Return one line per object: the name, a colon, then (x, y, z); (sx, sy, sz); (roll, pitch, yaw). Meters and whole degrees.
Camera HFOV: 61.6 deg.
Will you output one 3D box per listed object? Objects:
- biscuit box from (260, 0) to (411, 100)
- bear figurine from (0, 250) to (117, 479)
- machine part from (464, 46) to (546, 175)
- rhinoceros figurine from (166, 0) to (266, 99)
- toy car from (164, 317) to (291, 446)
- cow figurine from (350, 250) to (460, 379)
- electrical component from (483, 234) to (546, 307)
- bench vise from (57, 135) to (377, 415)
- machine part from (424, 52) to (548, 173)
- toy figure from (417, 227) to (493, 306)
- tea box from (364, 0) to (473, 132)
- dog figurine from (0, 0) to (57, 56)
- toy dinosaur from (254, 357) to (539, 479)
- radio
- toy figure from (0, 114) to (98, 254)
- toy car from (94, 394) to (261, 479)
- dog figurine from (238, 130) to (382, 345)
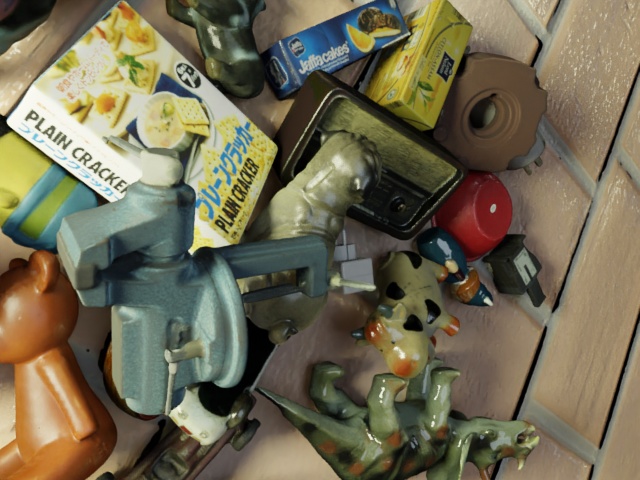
biscuit box: (0.021, -0.245, 0.677); (0.203, 0.063, 0.059); (-35, 107, -29)
bear figurine: (-0.251, 0.115, 0.452); (0.132, 0.120, 0.195); (-28, 106, -44)
machine part: (0.281, -0.194, 0.842); (0.243, 0.079, 0.079); (46, 66, -25)
rhinoceros figurine: (-0.103, -0.251, 0.588); (0.112, 0.073, 0.190); (-12, 97, -32)
toy car: (-0.088, 0.120, 0.577); (0.073, 0.056, 0.202); (45, 41, -12)
cow figurine: (0.107, 0.087, 0.679); (0.127, 0.085, 0.195); (29, 36, -17)
electrical component: (0.328, 0.055, 0.889); (0.075, 0.048, 0.119); (-47, 114, -25)
bench vise: (-0.081, 0.029, 0.447); (0.240, 0.129, 0.223); (-7, 106, -33)
machine part: (0.235, -0.179, 0.770); (0.179, 0.056, 0.179); (-3, 116, -7)
toy figure: (0.202, 0.047, 0.798); (0.154, 0.058, 0.064); (50, 42, -19)
tea box: (0.128, -0.228, 0.728); (0.068, 0.098, 0.169); (31, 75, -29)
dog figurine: (-0.251, -0.231, 0.434); (0.219, 0.192, 0.108); (-36, 103, -12)
toy dinosaur: (0.091, 0.254, 0.695); (0.405, 0.131, 0.192); (4, 87, -27)
radio: (0.058, -0.094, 0.660); (0.229, 0.073, 0.131); (23, 114, -31)
toy figure: (-0.264, -0.046, 0.476); (0.180, 0.082, 0.089); (34, 58, -23)
toy car: (-0.147, 0.226, 0.552); (0.089, 0.053, 0.202); (44, 65, 5)
dog figurine: (-0.004, -0.004, 0.556); (0.121, 0.190, 0.172); (12, 47, -39)
